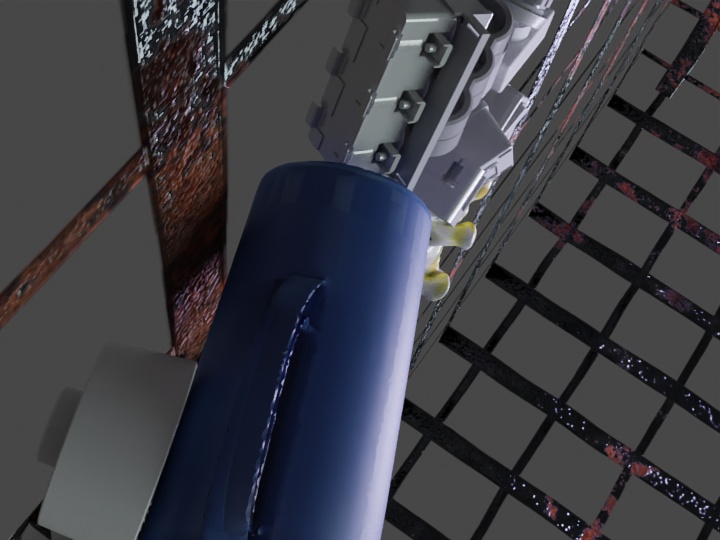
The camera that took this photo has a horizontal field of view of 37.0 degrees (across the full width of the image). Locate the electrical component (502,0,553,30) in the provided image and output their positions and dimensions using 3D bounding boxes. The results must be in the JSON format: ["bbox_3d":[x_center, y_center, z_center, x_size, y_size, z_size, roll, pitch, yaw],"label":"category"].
[{"bbox_3d":[0.134,-0.230,0.860,0.057,0.058,0.078,-62,170,20],"label":"electrical component"}]

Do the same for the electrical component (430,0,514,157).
[{"bbox_3d":[0.065,-0.136,0.798,0.073,0.052,0.138,108,8,-59],"label":"electrical component"}]

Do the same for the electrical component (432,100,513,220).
[{"bbox_3d":[0.076,-0.091,0.939,0.109,0.056,0.109,-34,173,5],"label":"electrical component"}]

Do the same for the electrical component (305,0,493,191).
[{"bbox_3d":[0.018,-0.112,0.629,0.063,0.078,0.121,-11,143,-34],"label":"electrical component"}]

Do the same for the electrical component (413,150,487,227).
[{"bbox_3d":[0.045,-0.075,0.836,0.055,0.089,0.050,-56,171,3],"label":"electrical component"}]

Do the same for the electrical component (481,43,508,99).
[{"bbox_3d":[0.094,-0.169,0.906,0.043,0.043,0.081,-52,170,-26],"label":"electrical component"}]

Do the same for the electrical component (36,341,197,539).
[{"bbox_3d":[-0.131,0.088,0.555,0.108,0.060,0.108,-160,-90,-82],"label":"electrical component"}]

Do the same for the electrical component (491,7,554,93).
[{"bbox_3d":[0.131,-0.213,0.936,0.083,0.047,0.075,-52,169,-26],"label":"electrical component"}]

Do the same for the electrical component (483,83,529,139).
[{"bbox_3d":[0.125,-0.147,1.093,0.096,0.061,0.062,-58,171,13],"label":"electrical component"}]
